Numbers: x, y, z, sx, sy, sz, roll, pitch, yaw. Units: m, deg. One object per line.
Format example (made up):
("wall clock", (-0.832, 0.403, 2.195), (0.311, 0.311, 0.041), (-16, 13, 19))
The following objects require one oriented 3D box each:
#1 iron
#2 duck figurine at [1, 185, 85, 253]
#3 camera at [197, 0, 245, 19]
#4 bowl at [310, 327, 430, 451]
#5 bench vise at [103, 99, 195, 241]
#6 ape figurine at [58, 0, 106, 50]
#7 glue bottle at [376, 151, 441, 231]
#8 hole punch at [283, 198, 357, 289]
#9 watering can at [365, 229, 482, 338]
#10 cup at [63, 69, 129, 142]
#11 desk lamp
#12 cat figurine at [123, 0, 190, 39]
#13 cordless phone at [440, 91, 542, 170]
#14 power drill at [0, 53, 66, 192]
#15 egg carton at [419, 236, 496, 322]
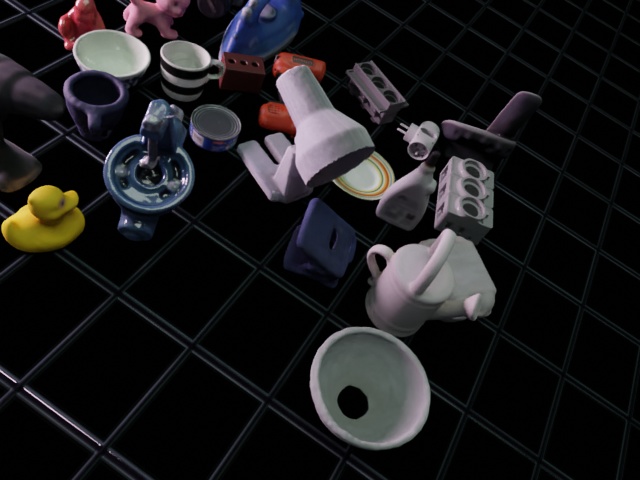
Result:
("iron", (-0.115, -0.449, 1.133), (0.118, 0.141, 0.259), (30, 50, 1))
("duck figurine", (-0.369, -0.035, 0.764), (0.105, 0.086, 0.077), (-22, 66, -33))
("camera", (-0.221, -0.531, 1.177), (0.143, 0.100, 0.137), (16, 51, -10))
("bowl", (0.058, 0.205, 0.767), (0.168, 0.074, 0.167), (11, 52, -14))
("bench vise", (-0.238, -0.133, 0.801), (0.122, 0.219, 0.207), (1, 55, -21))
("ape figurine", (-0.410, -0.383, 0.998), (0.078, 0.092, 0.076), (21, 50, -6))
("glue bottle", (0.158, -0.087, 0.957), (0.078, 0.173, 0.037), (26, 50, -2))
("hole punch", (0.008, 0.003, 0.884), (0.101, 0.091, 0.109), (22, 50, -6))
("watering can", (0.153, 0.058, 0.835), (0.173, 0.194, 0.101), (17, 51, -9))
("cup", (-0.343, -0.188, 0.880), (0.092, 0.095, 0.117), (2, 55, -21))
("desk lamp", (-0.028, -0.151, 0.903), (0.118, 0.213, 0.203), (-24, 67, -34))
("cat figurine", (-0.298, -0.444, 1.071), (0.128, 0.117, 0.067), (-8, 59, -26))
("cordless phone", (0.333, -0.235, 1.128), (0.148, 0.185, 0.094), (13, 52, -12))
("power drill", (-0.428, -0.165, 0.755), (0.229, 0.208, 0.076), (32, 50, 3))
("egg carton", (0.220, 0.063, 0.940), (0.107, 0.069, 0.150), (-6, 58, -25))
